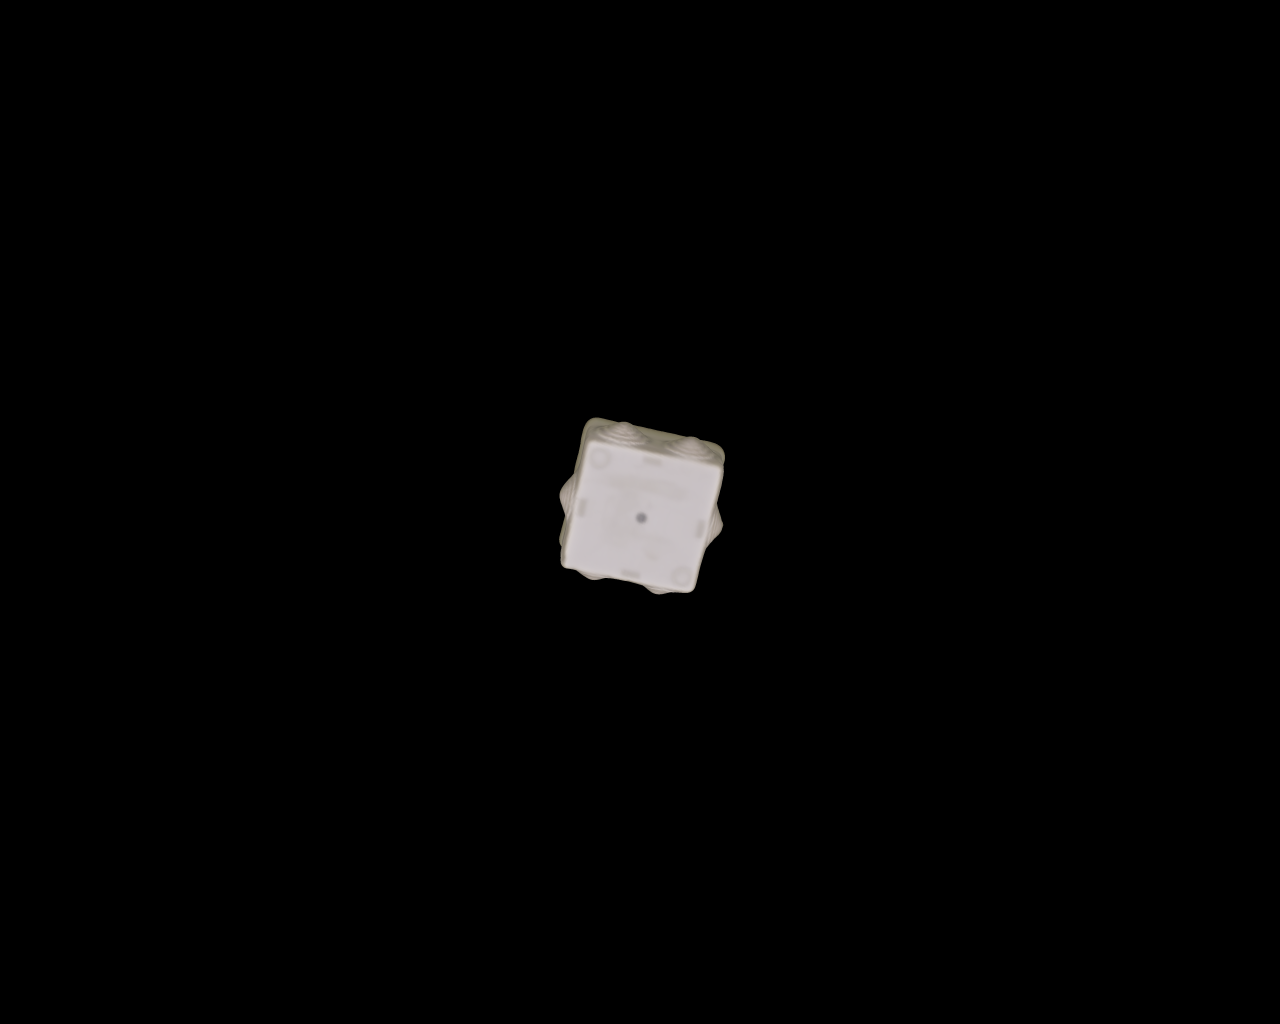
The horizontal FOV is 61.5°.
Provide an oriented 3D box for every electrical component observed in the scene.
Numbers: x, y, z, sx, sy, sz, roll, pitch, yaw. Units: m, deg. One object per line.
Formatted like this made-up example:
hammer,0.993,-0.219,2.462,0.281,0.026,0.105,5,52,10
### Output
electrical component,0.001,-0.003,0.650,0.100,0.099,0.048,13,16,-4
